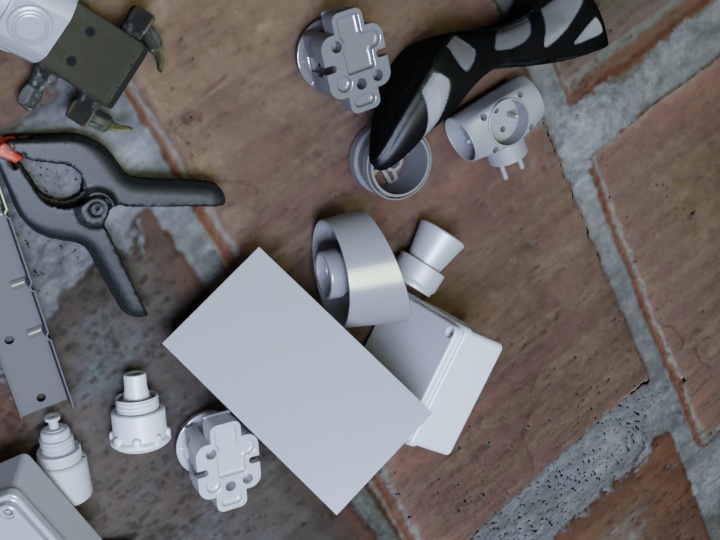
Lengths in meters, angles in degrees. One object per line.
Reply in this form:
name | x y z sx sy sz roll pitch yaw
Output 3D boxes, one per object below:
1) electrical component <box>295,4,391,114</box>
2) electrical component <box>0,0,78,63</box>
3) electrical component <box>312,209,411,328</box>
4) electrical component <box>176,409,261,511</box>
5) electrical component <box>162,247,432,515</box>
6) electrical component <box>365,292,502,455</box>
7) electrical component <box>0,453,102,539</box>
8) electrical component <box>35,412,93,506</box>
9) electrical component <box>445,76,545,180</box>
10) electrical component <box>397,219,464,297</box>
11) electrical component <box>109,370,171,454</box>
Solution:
electrical component | -0.016 -0.166 0.838 0.058 0.057 0.078 -23 116 -20
electrical component | -0.224 -0.181 0.708 0.051 0.080 0.080 23 94 -38
electrical component | 0.000 0.000 0.880 0.064 0.099 0.099 -11 111 -19
electrical component | -0.118 0.150 0.887 0.058 0.057 0.078 -12 112 -25
electrical component | -0.049 0.088 0.851 0.186 0.060 0.105 43 81 6
electrical component | 0.053 0.086 0.930 0.056 0.109 0.108 24 94 -35
electrical component | -0.268 0.206 0.803 0.109 0.056 0.108 -24 120 11
electrical component | -0.233 0.148 0.834 0.040 0.040 0.078 -14 112 -24
electrical component | 0.123 -0.116 0.938 0.077 0.044 0.079 -33 119 -15
electrical component | 0.058 -0.010 0.938 0.045 0.045 0.055 32 90 -33
electrical component | -0.176 0.111 0.852 0.048 0.048 0.062 -9 103 -26
